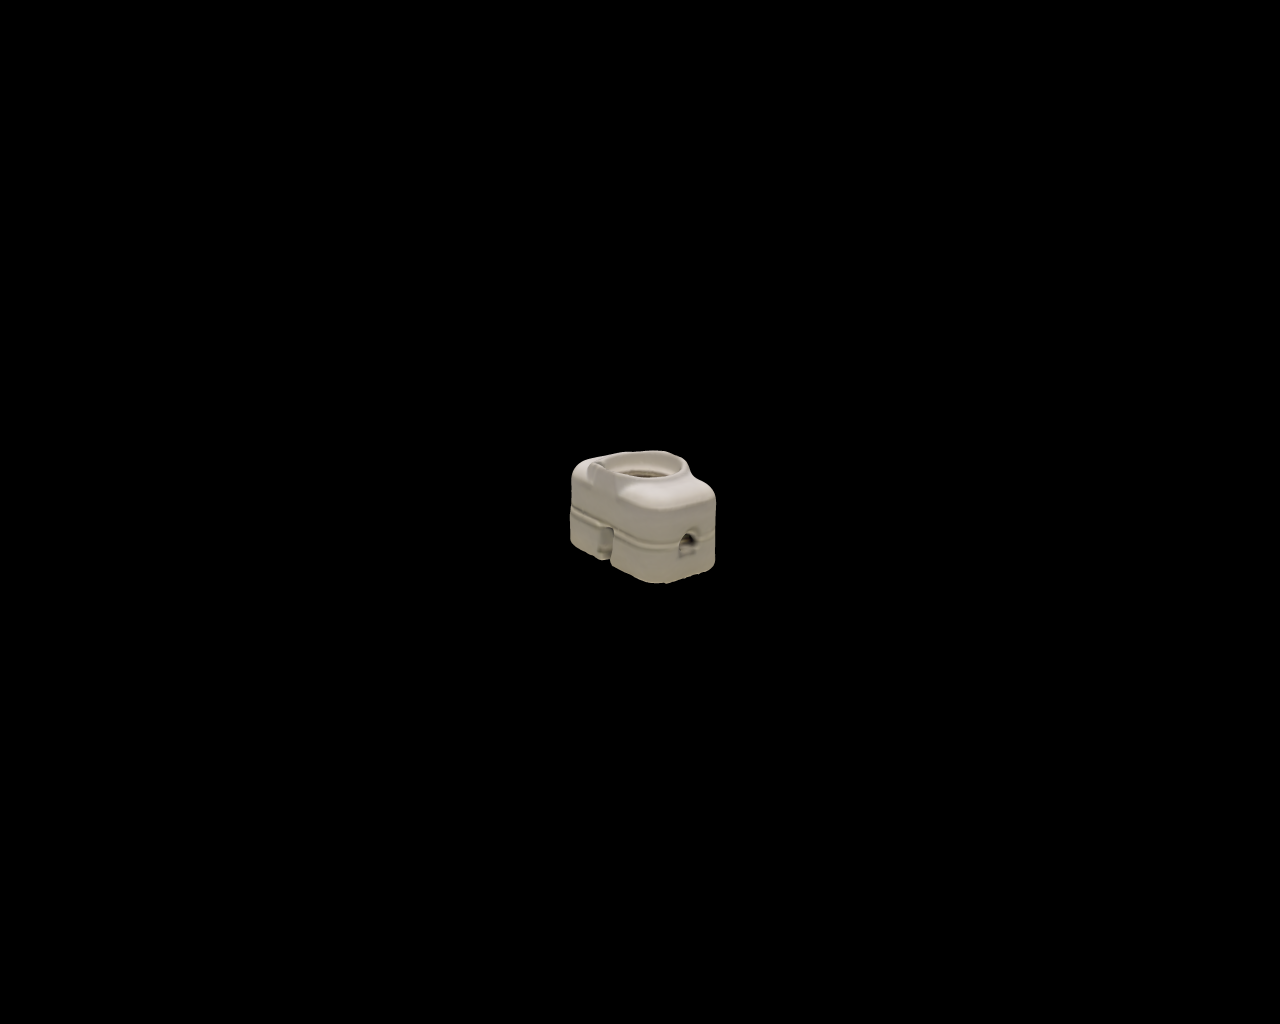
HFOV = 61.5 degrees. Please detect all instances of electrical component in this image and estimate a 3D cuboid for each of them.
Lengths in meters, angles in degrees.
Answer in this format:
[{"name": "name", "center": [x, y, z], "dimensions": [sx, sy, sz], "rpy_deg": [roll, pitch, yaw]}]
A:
[{"name": "electrical component", "center": [0.001, -0.003, 0.650], "dimensions": [0.054, 0.059, 0.095], "rpy_deg": [-14, 24, -33]}]
